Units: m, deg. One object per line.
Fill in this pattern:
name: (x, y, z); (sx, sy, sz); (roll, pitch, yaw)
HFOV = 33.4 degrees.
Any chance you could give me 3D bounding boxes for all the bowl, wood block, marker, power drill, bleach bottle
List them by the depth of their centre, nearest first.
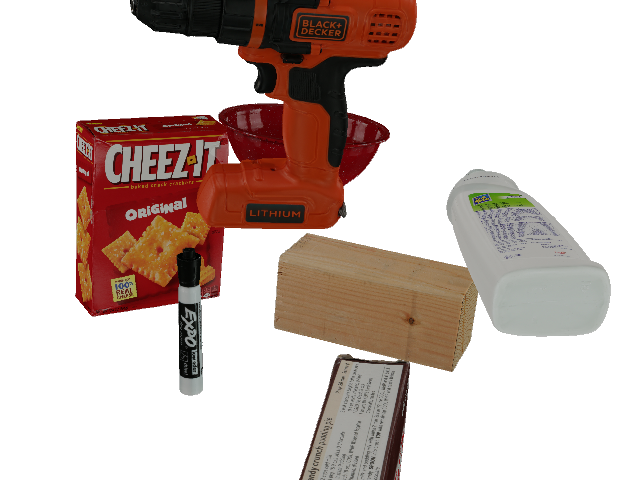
power drill: (-0.039, -0.095, 0.720); (0.184, 0.188, 0.057); (2, 39, -12)
marker: (-0.101, 0.063, 0.826); (0.020, 0.121, 0.020); (1, 22, -1)
bleach bottle: (0.177, -0.004, 0.978); (0.102, 0.068, 0.251); (-1, 27, -4)
bowl: (-0.018, -0.085, 1.004); (0.162, 0.055, 0.162); (6, 19, -2)
wood block: (0.062, 0.066, 1.179); (0.206, 0.091, 0.090); (13, 23, 17)

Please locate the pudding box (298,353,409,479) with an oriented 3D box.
pudding box: (0.014, 0.115, 0.463); (0.039, 0.090, 0.113); (7, 24, 6)

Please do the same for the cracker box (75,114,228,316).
cracker box: (-0.193, -0.030, 1.224); (0.163, 0.214, 0.072); (-7, 24, -29)
